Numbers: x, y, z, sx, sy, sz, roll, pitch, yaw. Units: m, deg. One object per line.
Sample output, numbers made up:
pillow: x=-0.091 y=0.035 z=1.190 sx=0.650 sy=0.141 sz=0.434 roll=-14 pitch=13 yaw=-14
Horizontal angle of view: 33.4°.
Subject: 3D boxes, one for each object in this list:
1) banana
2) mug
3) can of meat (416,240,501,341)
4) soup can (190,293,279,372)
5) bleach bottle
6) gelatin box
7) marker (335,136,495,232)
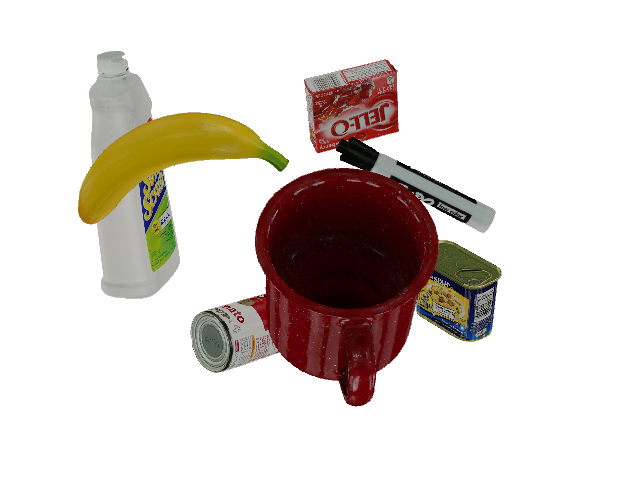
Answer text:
banana: x=-0.124 y=-0.059 z=0.825 sx=0.198 sy=0.069 sz=0.037 roll=-12 pitch=23 yaw=28
mug: x=0.014 y=0.032 z=0.563 sx=0.093 sy=0.117 sz=0.081 roll=-7 pitch=-35 yaw=-8
can of meat: x=0.160 y=0.061 z=1.258 sx=0.057 sy=0.084 sz=0.102 roll=-23 pitch=39 yaw=-34
soup can: x=-0.081 y=0.098 z=1.148 sx=0.102 sy=0.068 sz=0.069 roll=-13 pitch=9 yaw=-44
bleach bottle: x=-0.205 y=-0.071 z=1.124 sx=0.068 sy=0.251 sz=0.102 roll=3 pitch=26 yaw=17
gelatin box: x=0.032 y=-0.131 z=1.047 sx=0.089 sy=0.073 sz=0.030 roll=-15 pitch=44 yaw=-10
marker: x=0.066 y=-0.040 z=0.749 sx=0.121 sy=0.020 sz=0.020 roll=27 pitch=-4 yaw=-7
